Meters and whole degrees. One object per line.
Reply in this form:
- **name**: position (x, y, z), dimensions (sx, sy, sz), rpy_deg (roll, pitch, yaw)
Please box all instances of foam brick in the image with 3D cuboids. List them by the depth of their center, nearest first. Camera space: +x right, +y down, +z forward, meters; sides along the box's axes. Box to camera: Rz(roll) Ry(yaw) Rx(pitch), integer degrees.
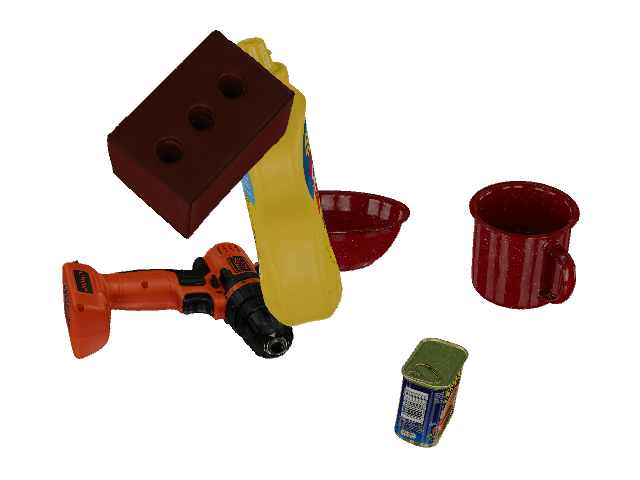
- **foam brick**: position (-0.058, -0.051, 0.519), dimensions (0.053, 0.078, 0.051), rpy_deg (39, -16, 5)

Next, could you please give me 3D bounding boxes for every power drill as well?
- **power drill**: position (-0.130, 0.060, 0.951), dimensions (0.187, 0.057, 0.185), rpy_deg (-4, 22, -19)

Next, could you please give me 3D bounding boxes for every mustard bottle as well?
- **mustard bottle**: position (-0.029, -0.044, 0.730), dimensions (0.058, 0.191, 0.096), rpy_deg (-11, 26, 1)

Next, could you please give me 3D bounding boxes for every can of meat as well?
- **can of meat**: position (0.123, 0.171, 1.201), dimensions (0.057, 0.084, 0.102), rpy_deg (16, 26, 17)

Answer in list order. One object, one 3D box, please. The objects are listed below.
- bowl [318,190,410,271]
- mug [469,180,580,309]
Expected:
- **bowl**: position (0.013, -0.007, 1.112), dimensions (0.162, 0.055, 0.162), rpy_deg (0, 17, 0)
- **mug**: position (0.180, 0.011, 0.921), dimensions (0.093, 0.081, 0.117), rpy_deg (-18, 36, -23)
